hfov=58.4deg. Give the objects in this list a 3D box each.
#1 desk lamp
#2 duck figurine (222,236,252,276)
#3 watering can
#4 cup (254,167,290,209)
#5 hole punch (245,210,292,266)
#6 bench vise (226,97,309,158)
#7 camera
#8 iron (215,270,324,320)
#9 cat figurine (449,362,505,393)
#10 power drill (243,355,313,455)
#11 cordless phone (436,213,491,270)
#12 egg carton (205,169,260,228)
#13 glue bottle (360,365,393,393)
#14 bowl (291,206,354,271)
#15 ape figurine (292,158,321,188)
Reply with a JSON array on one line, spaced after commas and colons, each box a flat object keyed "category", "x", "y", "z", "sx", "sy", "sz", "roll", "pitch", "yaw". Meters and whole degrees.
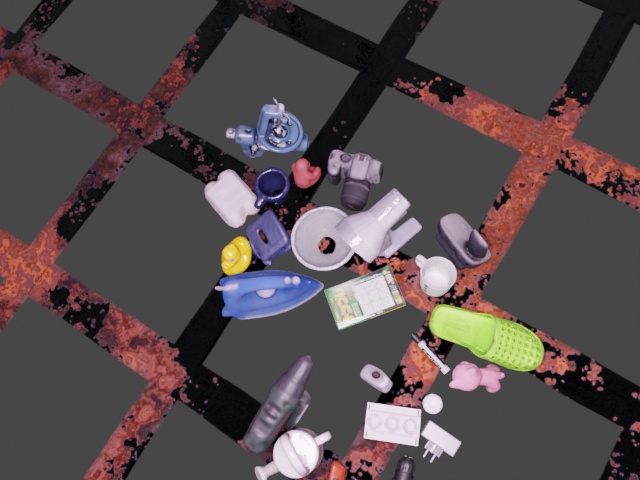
[{"category": "desk lamp", "x": 0.142, "y": -0.032, "z": 1.369, "sx": 0.203, "sy": 0.214, "sz": 0.117, "roll": -41, "pitch": 74, "yaw": -7}, {"category": "duck figurine", "x": -0.218, "y": 0.035, "z": 1.449, "sx": 0.077, "sy": 0.086, "sz": 0.105, "roll": 20, "pitch": 76, "yaw": 11}, {"category": "watering can", "x": -0.056, "y": 0.471, "z": 1.246, "sx": 0.100, "sy": 0.194, "sz": 0.173, "roll": 37, "pitch": 80, "yaw": 15}, {"category": "cup", "x": -0.125, "y": -0.118, "z": 1.482, "sx": 0.091, "sy": 0.095, "sz": 0.118, "roll": 31, "pitch": 79, "yaw": 13}, {"category": "hole punch", "x": -0.131, "y": -0.005, "z": 1.450, "sx": 0.101, "sy": 0.091, "sz": 0.108, "roll": -31, "pitch": 73, "yaw": -4}, {"category": "bench vise", "x": -0.140, "y": -0.276, "z": 1.465, "sx": 0.207, "sy": 0.220, "sz": 0.121, "roll": -17, "pitch": 72, "yaw": 0}, {"category": "camera", "x": 0.081, "y": -0.154, "z": 1.470, "sx": 0.143, "sy": 0.101, "sz": 0.137, "roll": 13, "pitch": 75, "yaw": 9}, {"category": "iron", "x": -0.124, "y": 0.114, "z": 1.387, "sx": 0.258, "sy": 0.141, "sz": 0.118, "roll": -9, "pitch": 73, "yaw": 2}, {"category": "cat figurine", "x": 0.353, "y": 0.309, "z": 1.297, "sx": 0.127, "sy": 0.118, "sz": 0.067, "roll": -1, "pitch": 73, "yaw": 5}, {"category": "power drill", "x": -0.079, "y": 0.363, "z": 1.273, "sx": 0.075, "sy": 0.208, "sz": 0.230, "roll": 31, "pitch": 78, "yaw": 14}, {"category": "cordless phone", "x": 0.347, "y": -0.013, "z": 1.359, "sx": 0.094, "sy": 0.185, "sz": 0.147, "roll": -36, "pitch": 73, "yaw": -6}, {"category": "egg carton", "x": -0.231, "y": -0.108, "z": 1.502, "sx": 0.107, "sy": 0.069, "sz": 0.150, "roll": -41, "pitch": 74, "yaw": -7}, {"category": "glue bottle", "x": 0.127, "y": 0.309, "z": 1.289, "sx": 0.078, "sy": 0.173, "sz": 0.037, "roll": 32, "pitch": 79, "yaw": 14}, {"category": "bowl", "x": 0.013, "y": 0.005, "z": 1.442, "sx": 0.167, "sy": 0.075, "sz": 0.167, "roll": -1, "pitch": 73, "yaw": 5}, {"category": "ape figurine", "x": -0.041, "y": -0.182, "z": 1.495, "sx": 0.077, "sy": 0.092, "sz": 0.076, "roll": 31, "pitch": 78, "yaw": 14}]
